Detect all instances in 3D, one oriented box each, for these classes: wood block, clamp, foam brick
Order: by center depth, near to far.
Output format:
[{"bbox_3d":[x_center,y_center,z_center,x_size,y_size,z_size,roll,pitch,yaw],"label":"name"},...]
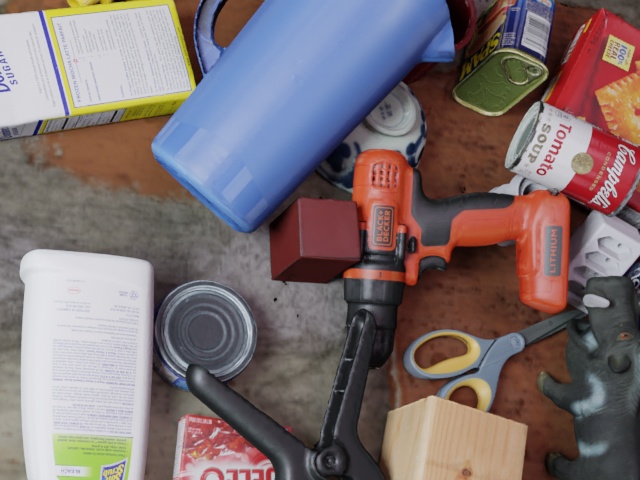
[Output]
[{"bbox_3d":[0.006,0.161,0.819,0.164,0.036,0.210,-23,89,-27],"label":"clamp"},{"bbox_3d":[0.091,0.238,0.829,0.090,0.090,0.206,19,67,-14],"label":"wood block"},{"bbox_3d":[-0.006,0.001,0.878,0.053,0.078,0.051,5,72,-21],"label":"foam brick"}]

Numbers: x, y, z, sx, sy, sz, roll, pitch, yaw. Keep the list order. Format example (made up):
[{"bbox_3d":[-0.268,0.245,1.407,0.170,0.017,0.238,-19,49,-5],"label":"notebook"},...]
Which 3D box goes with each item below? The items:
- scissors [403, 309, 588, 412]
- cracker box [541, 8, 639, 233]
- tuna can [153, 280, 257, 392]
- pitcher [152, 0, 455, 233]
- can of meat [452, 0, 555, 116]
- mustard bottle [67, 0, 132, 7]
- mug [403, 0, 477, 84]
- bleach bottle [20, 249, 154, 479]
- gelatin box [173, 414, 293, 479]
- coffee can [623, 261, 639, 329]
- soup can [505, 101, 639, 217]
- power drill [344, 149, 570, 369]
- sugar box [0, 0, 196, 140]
[{"bbox_3d":[0.168,0.112,0.945,0.201,0.016,0.096,-3,73,-23],"label":"scissors"},{"bbox_3d":[0.314,-0.095,1.019,0.213,0.072,0.164,30,75,-4],"label":"cracker box"},{"bbox_3d":[-0.093,0.075,0.842,0.086,0.034,0.086,7,70,-20],"label":"tuna can"},{"bbox_3d":[-0.026,-0.134,0.850,0.243,0.149,0.145,-49,134,-5],"label":"pitcher"},{"bbox_3d":[0.174,-0.178,1.000,0.057,0.102,0.084,22,63,-15],"label":"can of meat"},{"bbox_3d":[-0.152,-0.263,0.920,0.096,0.058,0.191,40,62,-7],"label":"mustard bottle"},{"bbox_3d":[0.073,-0.195,0.974,0.117,0.082,0.093,0,73,-22],"label":"mug"},{"bbox_3d":[-0.176,0.137,0.773,0.102,0.068,0.251,6,73,-16],"label":"bleach bottle"},{"bbox_3d":[-0.067,0.177,0.820,0.089,0.030,0.073,11,69,-18],"label":"gelatin box"},{"bbox_3d":[0.332,0.054,0.961,0.102,0.140,0.103,7,70,-20],"label":"coffee can"},{"bbox_3d":[0.222,-0.071,0.931,0.102,0.069,0.068,24,65,-3],"label":"soup can"},{"bbox_3d":[0.113,0.020,0.899,0.187,0.057,0.184,4,88,-9],"label":"power drill"},{"bbox_3d":[-0.195,-0.140,0.868,0.176,0.048,0.093,-12,80,-22],"label":"sugar box"}]
